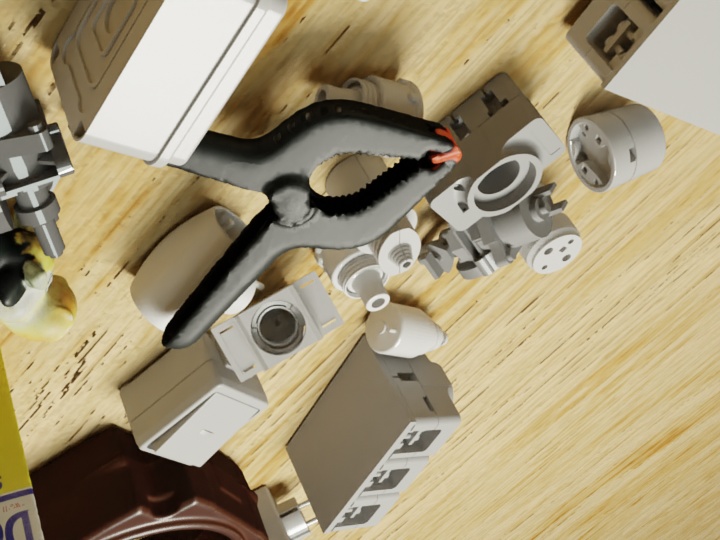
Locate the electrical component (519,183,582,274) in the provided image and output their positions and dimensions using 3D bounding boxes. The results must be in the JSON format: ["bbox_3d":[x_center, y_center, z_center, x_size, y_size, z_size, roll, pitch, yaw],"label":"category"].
[{"bbox_3d":[0.132,-0.031,0.795,0.045,0.055,0.045,-19,144,-14],"label":"electrical component"}]

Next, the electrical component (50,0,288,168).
[{"bbox_3d":[-0.094,-0.114,0.516,0.057,0.078,0.113,13,127,-40],"label":"electrical component"}]

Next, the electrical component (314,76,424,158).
[{"bbox_3d":[0.003,-0.094,0.638,0.062,0.048,0.048,10,130,-33],"label":"electrical component"}]

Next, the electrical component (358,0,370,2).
[{"bbox_3d":[0.003,-0.199,0.495,0.109,0.056,0.109,-39,143,15],"label":"electrical component"}]

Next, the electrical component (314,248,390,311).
[{"bbox_3d":[0.000,0.000,0.736,0.048,0.062,0.048,-19,144,-14],"label":"electrical component"}]

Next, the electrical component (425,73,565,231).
[{"bbox_3d":[0.082,-0.074,0.706,0.089,0.055,0.050,-38,144,13],"label":"electrical component"}]

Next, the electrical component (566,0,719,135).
[{"bbox_3d":[0.233,-0.156,0.705,0.186,0.060,0.105,10,130,-42],"label":"electrical component"}]

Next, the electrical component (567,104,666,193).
[{"bbox_3d":[0.182,-0.088,0.761,0.047,0.055,0.055,-20,144,-19],"label":"electrical component"}]

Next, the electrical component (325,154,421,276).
[{"bbox_3d":[0.013,-0.032,0.689,0.043,0.081,0.043,-19,144,-14],"label":"electrical component"}]

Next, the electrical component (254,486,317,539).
[{"bbox_3d":[-0.069,0.230,0.972,0.077,0.065,0.047,-25,145,-6],"label":"electrical component"}]

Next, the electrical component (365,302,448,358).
[{"bbox_3d":[0.040,0.049,0.843,0.078,0.040,0.040,13,127,-44],"label":"electrical component"}]

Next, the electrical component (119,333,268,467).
[{"bbox_3d":[-0.113,0.091,0.772,0.096,0.061,0.062,-39,144,13],"label":"electrical component"}]

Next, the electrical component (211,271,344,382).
[{"bbox_3d":[-0.057,0.037,0.739,0.081,0.042,0.064,-29,-175,-4],"label":"electrical component"}]

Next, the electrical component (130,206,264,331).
[{"bbox_3d":[-0.094,0.006,0.695,0.077,0.043,0.079,-41,144,16],"label":"electrical component"}]

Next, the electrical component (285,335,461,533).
[{"bbox_3d":[0.011,0.136,0.889,0.062,0.089,0.150,3,134,-37],"label":"electrical component"}]
